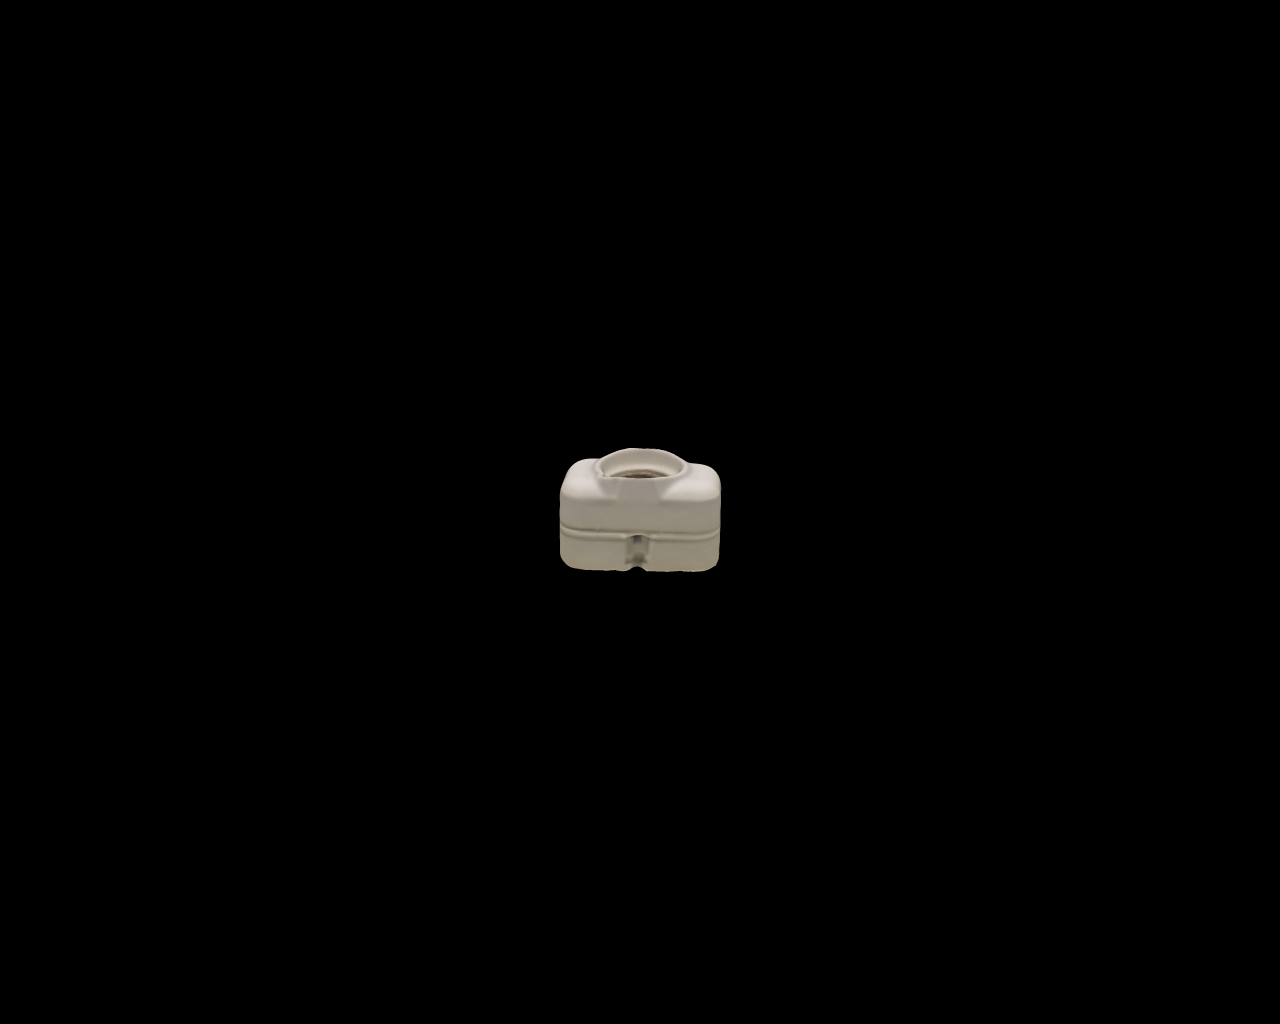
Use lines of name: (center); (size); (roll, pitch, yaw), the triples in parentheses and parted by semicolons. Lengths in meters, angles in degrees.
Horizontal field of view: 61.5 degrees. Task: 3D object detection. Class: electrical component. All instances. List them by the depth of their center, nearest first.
electrical component: (0.001, -0.003, 0.650); (0.095, 0.059, 0.054); (2, 24, 5)
